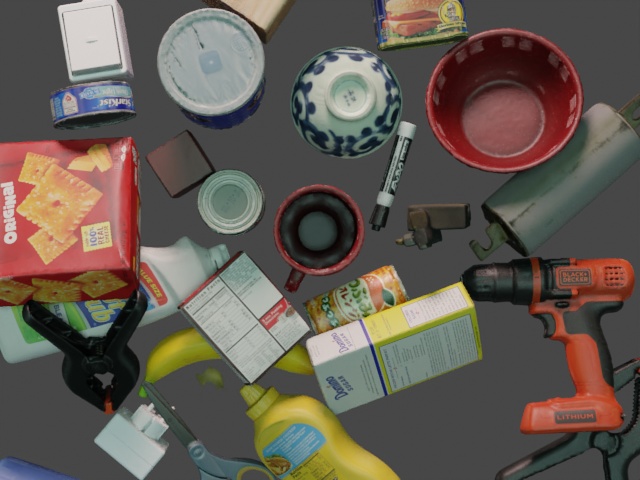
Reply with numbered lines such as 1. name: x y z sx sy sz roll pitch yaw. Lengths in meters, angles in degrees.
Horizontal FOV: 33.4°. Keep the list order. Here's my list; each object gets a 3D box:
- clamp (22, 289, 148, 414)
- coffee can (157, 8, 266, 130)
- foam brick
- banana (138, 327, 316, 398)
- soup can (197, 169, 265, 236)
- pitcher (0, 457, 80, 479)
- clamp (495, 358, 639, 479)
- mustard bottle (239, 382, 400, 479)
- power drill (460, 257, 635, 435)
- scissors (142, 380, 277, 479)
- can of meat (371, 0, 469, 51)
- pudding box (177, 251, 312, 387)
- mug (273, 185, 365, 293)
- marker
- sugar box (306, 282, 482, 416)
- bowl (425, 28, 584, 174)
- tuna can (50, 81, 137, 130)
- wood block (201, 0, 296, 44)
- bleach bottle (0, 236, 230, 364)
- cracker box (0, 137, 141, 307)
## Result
1. clamp: -0.217 0.112 1.082 0.120 0.171 0.039 -8 46 7
2. coffee can: -0.107 -0.170 1.083 0.103 0.140 0.103 0 90 -2
3. foam brick: -0.144 -0.078 1.114 0.053 0.078 0.051 -32 93 -1
4. banana: -0.101 0.121 1.140 0.198 0.037 0.069 -7 114 0
5. soup can: -0.091 -0.038 1.104 0.068 0.102 0.068 0 91 -2
6. pitcher: -0.238 0.323 1.097 0.243 0.145 0.149 22 77 1
7. clamp: 0.311 0.227 1.151 0.164 0.036 0.210 36 87 3
8. mustard bottle: -0.012 0.221 1.125 0.191 0.058 0.096 45 120 -1
9. power drill: 0.243 0.110 1.126 0.184 0.057 0.187 -2 80 4
10. scissors: -0.109 0.220 1.126 0.096 0.016 0.202 -21 106 -10
11. can of meat: 0.104 -0.249 1.133 0.102 0.057 0.084 -8 93 -2
12. pudding box: -0.077 0.081 1.097 0.090 0.039 0.113 -42 94 -11
13. mug: -0.007 0.001 1.117 0.093 0.081 0.117 23 89 -2
14. marker: 0.078 -0.068 1.151 0.020 0.020 0.121 17 90 -2
15. sugar box: 0.079 0.115 1.118 0.176 0.048 0.093 -18 134 -1
16. bowl: 0.193 -0.138 1.124 0.162 0.055 0.162 -2 74 8
17. tuna can: -0.235 -0.139 1.106 0.086 0.086 0.034 -10 89 -2
18. wood block: -0.035 -0.319 1.110 0.090 0.091 0.206 34 89 -3
19. bleach bottle: -0.217 0.047 1.121 0.250 0.068 0.102 -18 91 -4
20. cracker box: -0.290 -0.019 1.076 0.213 0.072 0.164 -3 58 -2
